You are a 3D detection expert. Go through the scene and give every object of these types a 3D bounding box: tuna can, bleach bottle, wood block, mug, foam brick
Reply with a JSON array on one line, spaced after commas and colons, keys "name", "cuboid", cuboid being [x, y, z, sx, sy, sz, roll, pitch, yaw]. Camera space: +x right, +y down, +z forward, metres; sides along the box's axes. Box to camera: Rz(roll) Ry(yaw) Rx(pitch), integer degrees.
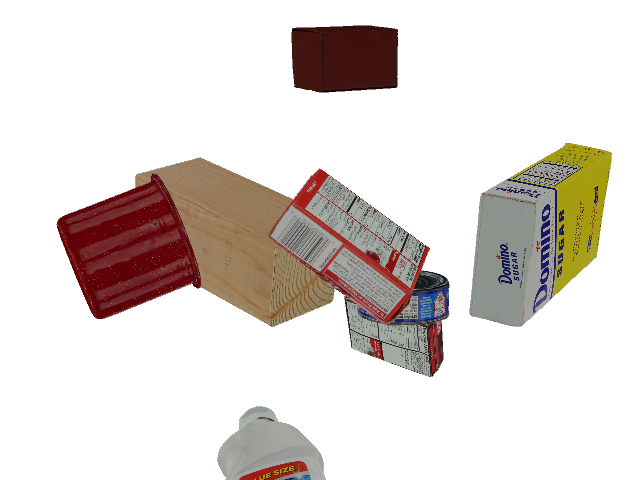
[{"name": "tuna can", "cuboid": [0.077, 0.052, 0.995, 0.086, 0.034, 0.086, 0, 11, 0]}, {"name": "bleach bottle", "cuboid": [-0.036, 0.205, 0.723, 0.102, 0.068, 0.251, -7, 32, -7]}, {"name": "wood block", "cuboid": [-0.087, -0.004, 1.065, 0.206, 0.090, 0.090, 25, 31, 37]}, {"name": "mug", "cuboid": [-0.148, 0.004, 0.803, 0.081, 0.093, 0.117, -22, 22, -14]}, {"name": "foam brick", "cuboid": [0.021, -0.156, 0.913, 0.078, 0.051, 0.053, -8, 17, -28]}]

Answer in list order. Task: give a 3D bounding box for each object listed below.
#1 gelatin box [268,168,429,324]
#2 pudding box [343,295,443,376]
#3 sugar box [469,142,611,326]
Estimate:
[{"name": "gelatin box", "cuboid": [0.019, 0.002, 0.640, 0.089, 0.030, 0.073, 37, 24, -2]}, {"name": "pudding box", "cuboid": [0.086, 0.102, 1.246, 0.114, 0.090, 0.039, 16, 46, 25]}, {"name": "sugar box", "cuboid": [0.166, -0.008, 0.789, 0.048, 0.093, 0.175, 12, 22, 26]}]
